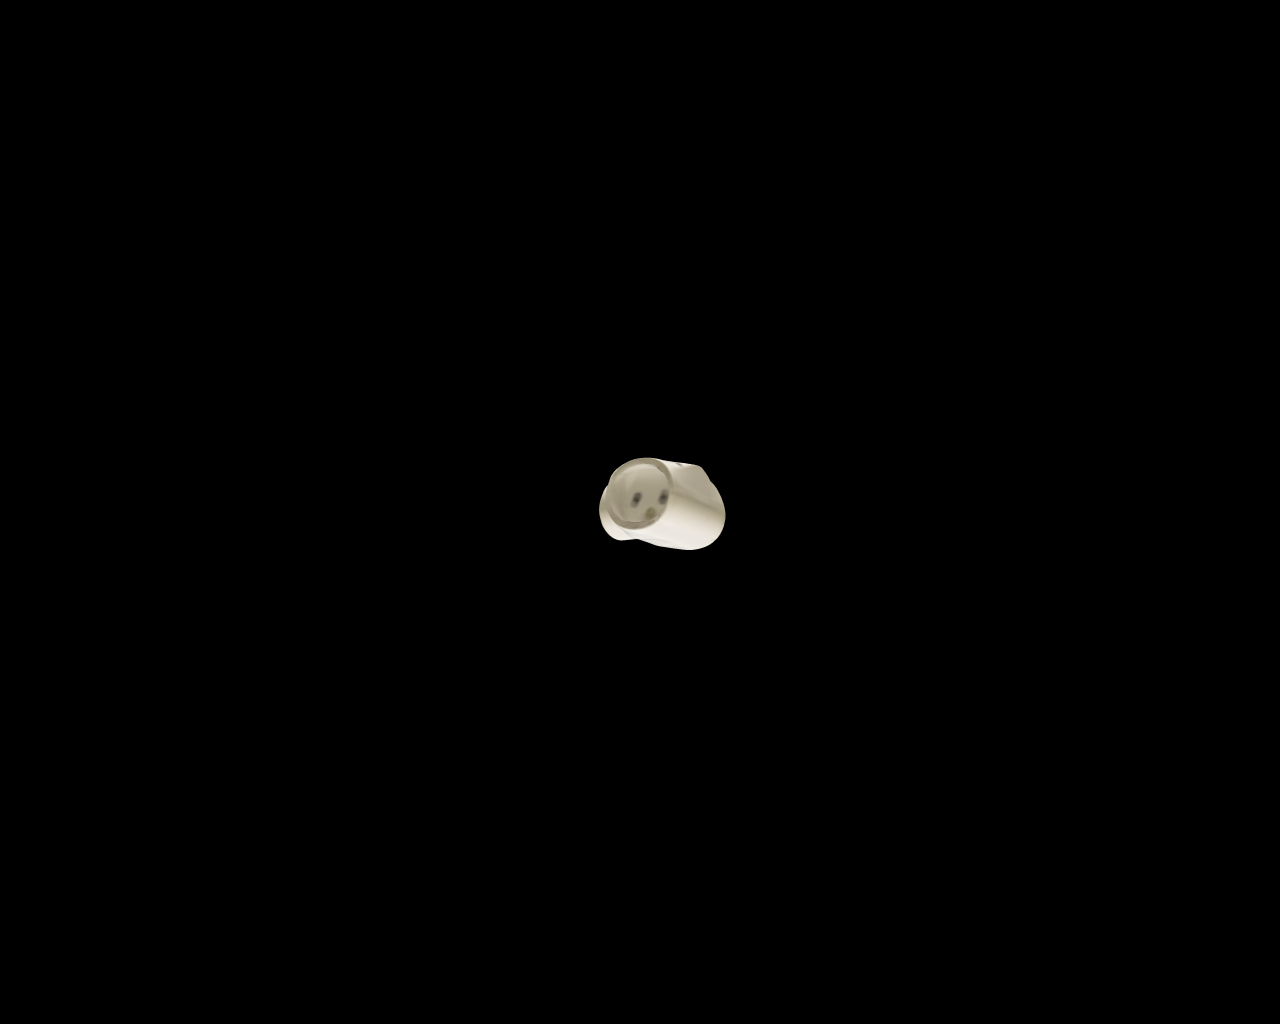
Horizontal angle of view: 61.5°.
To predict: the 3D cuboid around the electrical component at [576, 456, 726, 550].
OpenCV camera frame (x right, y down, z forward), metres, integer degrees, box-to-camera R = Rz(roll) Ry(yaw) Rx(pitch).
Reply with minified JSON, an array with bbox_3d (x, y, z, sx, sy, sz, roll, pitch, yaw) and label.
[{"bbox_3d":[0.001,-0.003,0.650,0.079,0.043,0.077,-6,-13,27],"label":"electrical component"}]
